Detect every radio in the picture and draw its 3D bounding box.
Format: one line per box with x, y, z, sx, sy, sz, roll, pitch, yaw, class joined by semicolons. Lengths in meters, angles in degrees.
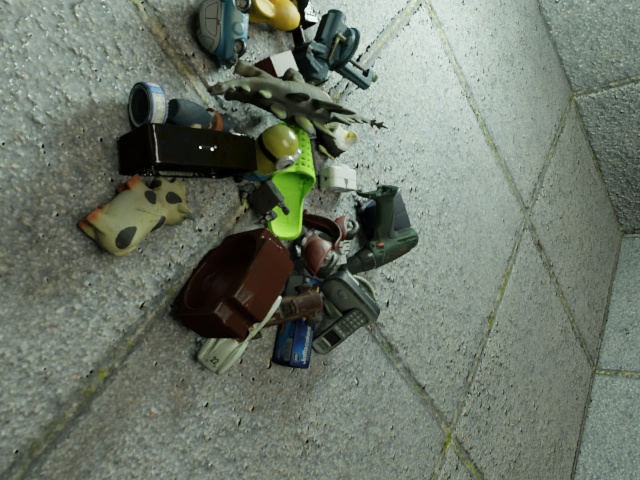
-0.241;-0.156;0.986;0.229;0.131;0.073;-2;87;-47;radio

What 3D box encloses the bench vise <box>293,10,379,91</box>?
0.053;-0.441;1.346;0.240;0.129;0.223;24;68;-36;bench vise

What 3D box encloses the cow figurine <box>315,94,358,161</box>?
0.016;-0.278;1.315;0.098;0.068;0.167;-45;125;-10;cow figurine

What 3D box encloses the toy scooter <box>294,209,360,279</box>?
-0.003;-0.004;1.237;0.135;0.075;0.184;31;58;4;toy scooter

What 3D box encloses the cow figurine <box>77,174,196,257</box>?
-0.305;-0.046;0.939;0.127;0.085;0.195;54;48;-19;cow figurine

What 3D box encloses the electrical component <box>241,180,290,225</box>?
-0.121;-0.081;1.142;0.102;0.078;0.045;59;31;-1;electrical component

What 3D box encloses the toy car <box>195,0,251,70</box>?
-0.203;-0.438;1.098;0.103;0.109;0.161;5;93;-24;toy car

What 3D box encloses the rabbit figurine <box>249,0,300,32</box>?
-0.108;-0.541;1.187;0.162;0.122;0.173;-47;119;-34;rabbit figurine

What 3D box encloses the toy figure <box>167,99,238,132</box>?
-0.230;-0.240;1.064;0.154;0.058;0.064;7;86;-51;toy figure

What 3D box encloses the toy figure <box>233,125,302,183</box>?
-0.116;-0.169;1.085;0.089;0.180;0.082;45;54;-29;toy figure

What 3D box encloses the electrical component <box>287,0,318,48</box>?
-0.046;-0.522;1.282;0.048;0.075;0.119;-17;93;-46;electrical component

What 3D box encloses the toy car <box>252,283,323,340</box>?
-0.086;0.149;1.120;0.202;0.053;0.089;-11;85;-23;toy car

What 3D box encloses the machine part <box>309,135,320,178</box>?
-0.033;-0.209;1.282;0.084;0.039;0.138;-16;95;-51;machine part

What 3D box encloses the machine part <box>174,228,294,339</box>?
-0.157;0.081;0.991;0.087;0.201;0.201;49;52;-27;machine part

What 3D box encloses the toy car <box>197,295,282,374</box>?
-0.155;0.166;1.044;0.073;0.056;0.202;38;75;2;toy car

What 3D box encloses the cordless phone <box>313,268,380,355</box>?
0.032;0.168;1.244;0.146;0.184;0.089;47;11;-10;cordless phone

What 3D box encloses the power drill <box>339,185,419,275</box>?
0.141;-0.028;1.358;0.232;0.086;0.207;-15;103;-22;power drill

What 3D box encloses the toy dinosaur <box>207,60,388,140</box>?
-0.034;-0.286;1.147;0.471;0.199;0.105;-8;129;-47;toy dinosaur

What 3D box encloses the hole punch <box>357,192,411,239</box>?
0.174;-0.061;1.447;0.116;0.092;0.142;-36;114;-39;hole punch

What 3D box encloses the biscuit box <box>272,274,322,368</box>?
-0.049;0.181;1.195;0.062;0.059;0.202;25;68;-42;biscuit box
